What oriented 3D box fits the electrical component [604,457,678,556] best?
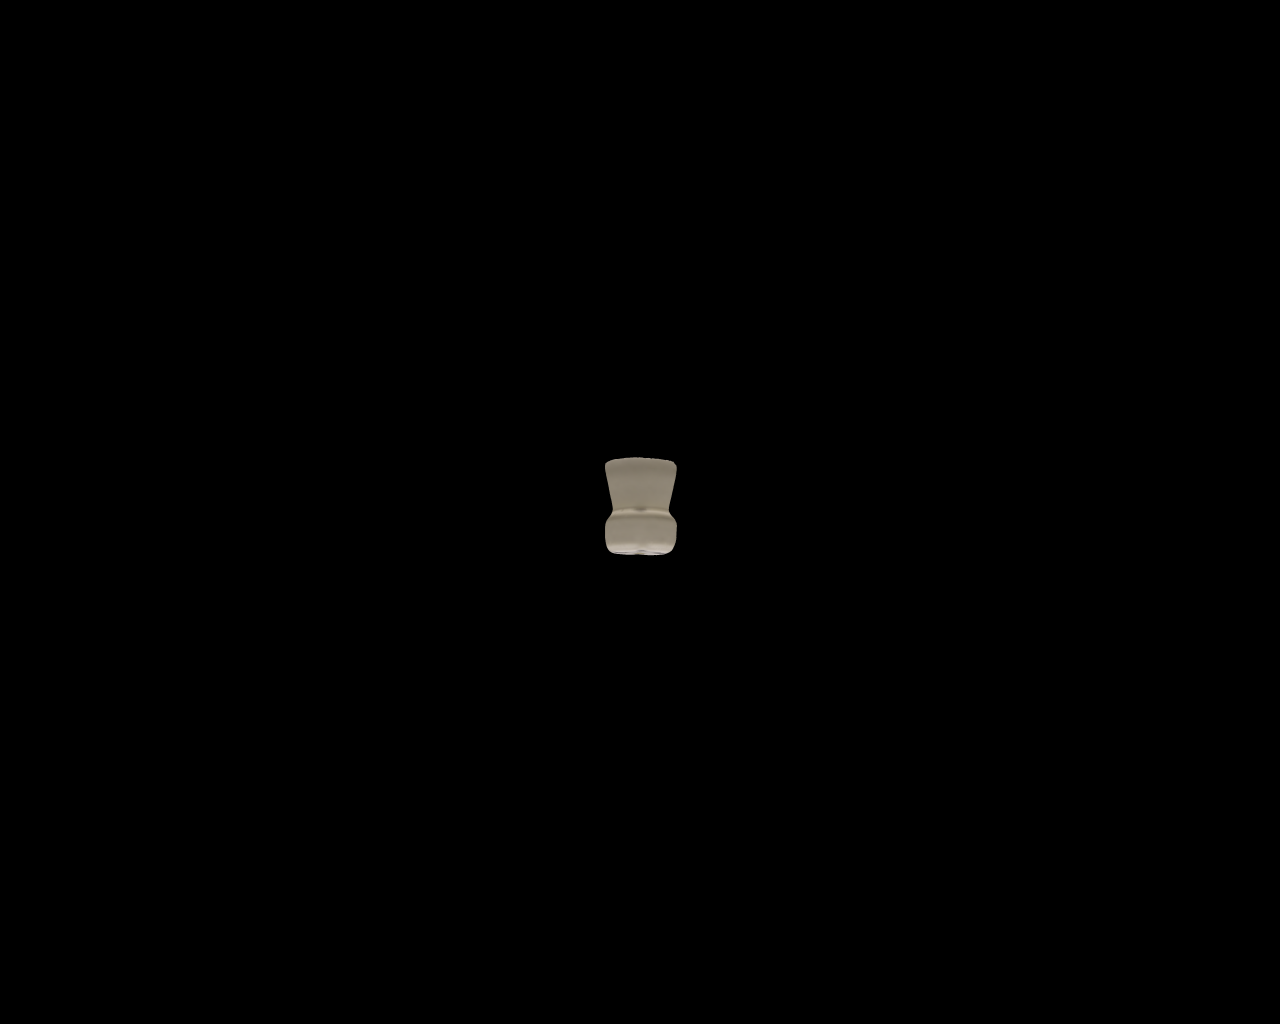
[{"bbox_3d":[0.001,-0.003,0.650,0.045,0.055,0.045,0,-7,0],"label":"electrical component"}]
